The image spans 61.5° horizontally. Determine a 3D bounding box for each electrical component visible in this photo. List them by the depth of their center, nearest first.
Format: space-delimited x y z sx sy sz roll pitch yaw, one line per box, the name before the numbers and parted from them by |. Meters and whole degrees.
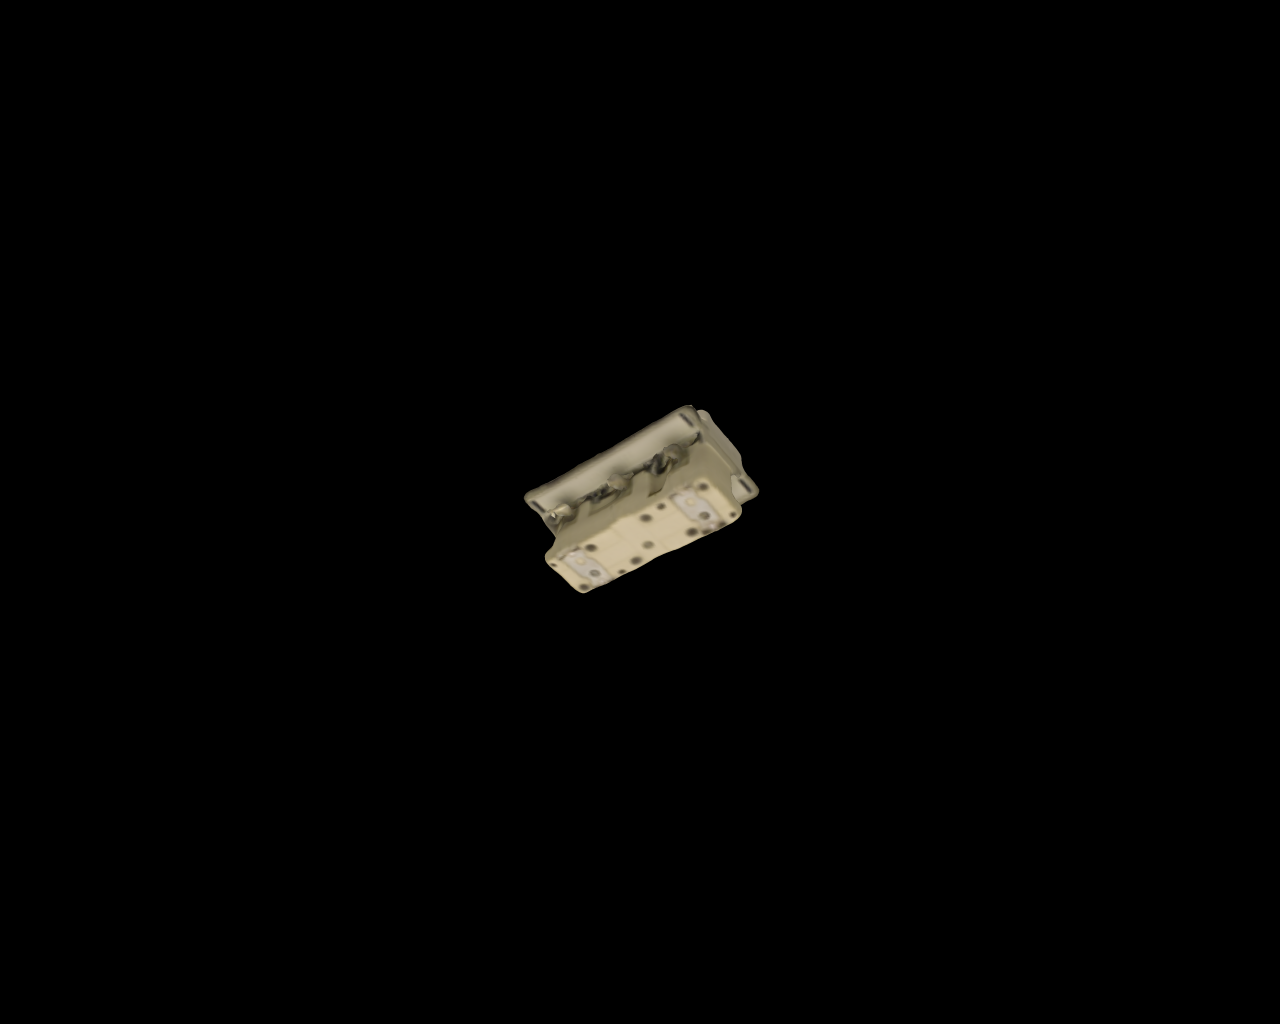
electrical component | 0.001 -0.003 0.650 0.121 0.063 0.078 -27 -53 22
